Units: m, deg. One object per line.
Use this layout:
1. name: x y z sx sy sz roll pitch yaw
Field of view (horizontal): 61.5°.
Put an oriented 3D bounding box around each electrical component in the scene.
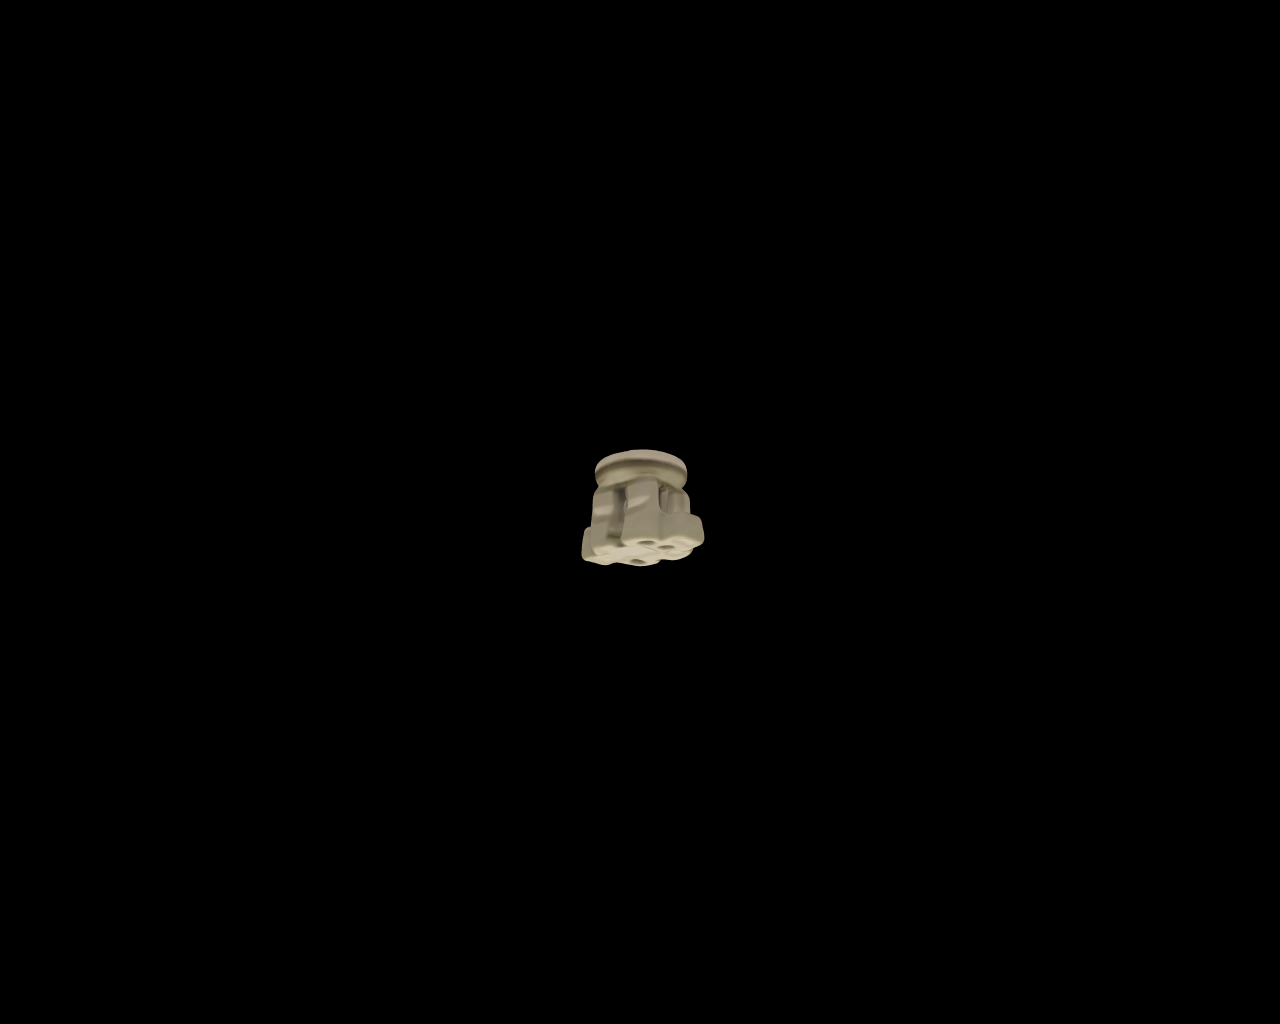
1. electrical component: 0.001 -0.003 0.650 0.078 0.057 0.058 -13 -22 36
